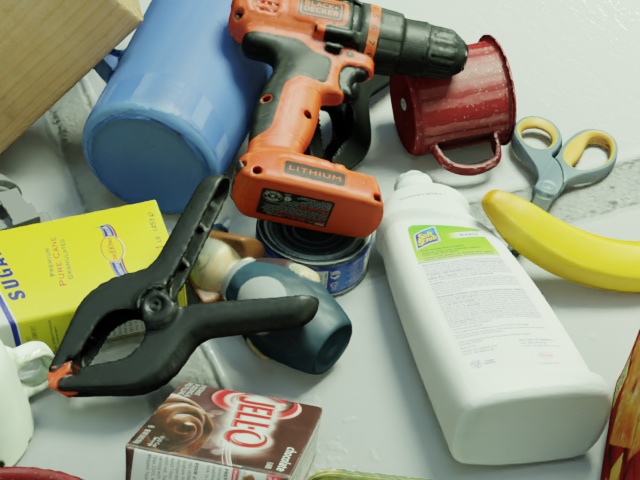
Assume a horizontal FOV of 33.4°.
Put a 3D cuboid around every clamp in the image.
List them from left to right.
[{"bbox_3d":[-0.098,0.035,0.674,0.171,0.039,0.120,-26,60,-4],"label":"clamp"},{"bbox_3d":[0.018,-0.124,0.879,0.036,0.164,0.210,-20,53,40],"label":"clamp"}]

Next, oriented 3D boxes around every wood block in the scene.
[{"bbox_3d":[-0.241,-0.145,0.807,0.206,0.090,0.091,-39,42,16],"label":"wood block"}]

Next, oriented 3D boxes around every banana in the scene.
[{"bbox_3d":[0.207,0.003,0.757,0.197,0.069,0.037,2,0,-10],"label":"banana"}]

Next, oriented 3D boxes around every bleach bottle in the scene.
[{"bbox_3d":[0.101,0.035,0.724,0.102,0.068,0.251,-2,39,-12],"label":"bleach bottle"}]

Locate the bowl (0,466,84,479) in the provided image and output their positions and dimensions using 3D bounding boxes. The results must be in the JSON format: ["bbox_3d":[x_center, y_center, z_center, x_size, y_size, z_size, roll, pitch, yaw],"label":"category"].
[{"bbox_3d":[-0.163,0.195,0.537,0.162,0.055,0.162,1,42,-1],"label":"bowl"}]

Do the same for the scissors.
[{"bbox_3d":[0.165,-0.049,0.843,0.096,0.016,0.201,32,45,27],"label":"scissors"}]

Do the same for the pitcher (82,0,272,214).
[{"bbox_3d":[-0.109,-0.140,0.863,0.149,0.145,0.242,-11,38,28],"label":"pitcher"}]

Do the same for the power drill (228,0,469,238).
[{"bbox_3d":[0.015,-0.096,0.774,0.184,0.057,0.187,10,59,-4],"label":"power drill"}]

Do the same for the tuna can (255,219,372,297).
[{"bbox_3d":[-0.005,0.001,0.774,0.086,0.034,0.086,3,43,-3],"label":"tuna can"}]

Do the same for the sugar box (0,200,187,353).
[{"bbox_3d":[-0.187,0.031,0.727,0.176,0.048,0.093,-11,45,-17],"label":"sugar box"}]

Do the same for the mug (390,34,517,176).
[{"bbox_3d":[0.109,-0.104,0.868,0.081,0.093,0.117,-12,70,-8],"label":"mug"}]

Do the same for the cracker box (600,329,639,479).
[{"bbox_3d":[0.209,0.069,0.574,0.072,0.214,0.164,14,43,11],"label":"cracker box"}]

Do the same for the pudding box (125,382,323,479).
[{"bbox_3d":[-0.052,0.120,0.605,0.090,0.039,0.113,8,13,8],"label":"pudding box"}]

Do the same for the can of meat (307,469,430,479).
[{"bbox_3d":[0.037,0.176,0.566,0.102,0.057,0.084,5,44,5],"label":"can of meat"}]
